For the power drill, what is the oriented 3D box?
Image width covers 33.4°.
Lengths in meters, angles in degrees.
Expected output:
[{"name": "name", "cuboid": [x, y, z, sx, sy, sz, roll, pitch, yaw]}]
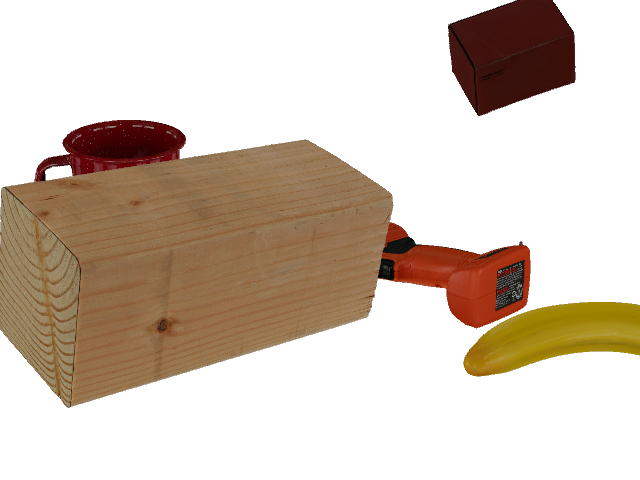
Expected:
[{"name": "power drill", "cuboid": [0.069, 0.027, 0.911, 0.188, 0.057, 0.184, 12, 19, 37]}]

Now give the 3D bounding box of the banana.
[{"name": "banana", "cuboid": [0.200, 0.073, 0.787, 0.197, 0.037, 0.069, 2, 33, -4]}]

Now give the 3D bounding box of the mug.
[{"name": "mug", "cuboid": [-0.162, -0.040, 0.829, 0.117, 0.081, 0.093, -4, 26, -12]}]

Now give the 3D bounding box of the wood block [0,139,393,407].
[{"name": "wood block", "cuboid": [-0.068, 0.010, 0.614, 0.205, 0.091, 0.090, -13, 35, -38]}]

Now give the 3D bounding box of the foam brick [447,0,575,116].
[{"name": "foam brick", "cuboid": [0.139, -0.136, 0.777, 0.078, 0.051, 0.053, -19, -37, -2]}]
